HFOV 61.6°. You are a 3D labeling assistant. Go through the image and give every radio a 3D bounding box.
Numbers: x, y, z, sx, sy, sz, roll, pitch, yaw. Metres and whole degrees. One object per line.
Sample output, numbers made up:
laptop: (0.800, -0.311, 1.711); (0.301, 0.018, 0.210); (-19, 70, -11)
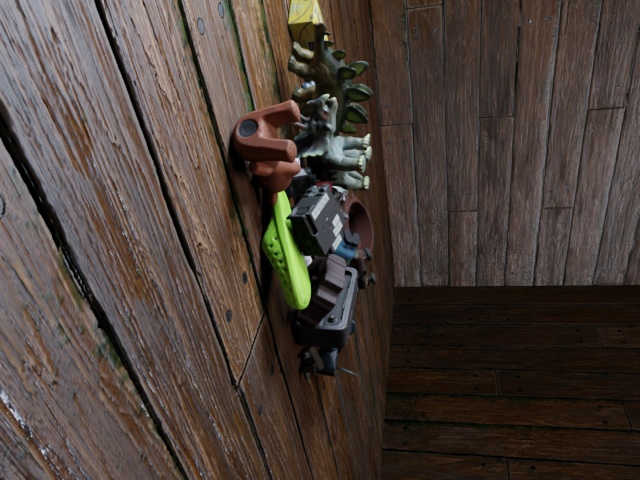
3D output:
radio: (0.020, 0.161, 1.349); (0.230, 0.131, 0.073); (-74, 164, -48)

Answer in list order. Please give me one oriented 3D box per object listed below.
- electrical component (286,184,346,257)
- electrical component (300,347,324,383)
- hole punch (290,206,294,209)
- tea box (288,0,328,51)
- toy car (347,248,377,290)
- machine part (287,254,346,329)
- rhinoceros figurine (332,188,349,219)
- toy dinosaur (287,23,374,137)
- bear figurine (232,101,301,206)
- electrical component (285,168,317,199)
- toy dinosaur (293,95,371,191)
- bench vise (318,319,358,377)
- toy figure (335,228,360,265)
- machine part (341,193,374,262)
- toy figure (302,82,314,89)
electrical component: (-0.003, -0.031, 1.119); (0.115, 0.058, 0.134); (-54, 132, -39)
electrical component: (-0.024, 0.313, 1.362); (0.078, 0.045, 0.102); (60, 11, 2)
hole punch: (-0.048, -0.018, 1.233); (0.116, 0.092, 0.142); (-143, -137, -69)
tea box: (-0.027, -0.531, 1.388); (0.169, 0.068, 0.098); (66, 26, -61)
toy car: (0.124, 0.099, 1.649); (0.201, 0.089, 0.053); (74, -8, -49)
machine part: (-0.006, 0.111, 1.225); (0.179, 0.056, 0.179); (-52, -162, 25)
rhinoceros figurine: (0.029, -0.066, 1.469); (0.112, 0.073, 0.190); (56, -19, 41)
toy dinosaur: (0.025, -0.332, 1.295); (0.470, 0.199, 0.105); (86, 15, -63)
bear figurine: (-0.078, -0.149, 0.987); (0.195, 0.132, 0.120); (54, 37, -58)
electrical component: (-0.051, -0.132, 1.207); (0.119, 0.075, 0.047); (-111, -167, -66)
toy dinosaur: (0.030, -0.199, 1.352); (0.404, 0.192, 0.131); (71, 29, -72)
bench vise: (0.043, 0.247, 1.490); (0.223, 0.129, 0.241); (75, 25, -43)
toy figure: (0.041, 0.050, 1.465); (0.180, 0.082, 0.089); (-51, -176, 39)
machine part: (0.094, -0.029, 1.696); (0.201, 0.087, 0.201); (48, 41, -44)
toy figure: (0.008, -0.353, 1.416); (0.154, 0.058, 0.064); (47, 44, -35)
